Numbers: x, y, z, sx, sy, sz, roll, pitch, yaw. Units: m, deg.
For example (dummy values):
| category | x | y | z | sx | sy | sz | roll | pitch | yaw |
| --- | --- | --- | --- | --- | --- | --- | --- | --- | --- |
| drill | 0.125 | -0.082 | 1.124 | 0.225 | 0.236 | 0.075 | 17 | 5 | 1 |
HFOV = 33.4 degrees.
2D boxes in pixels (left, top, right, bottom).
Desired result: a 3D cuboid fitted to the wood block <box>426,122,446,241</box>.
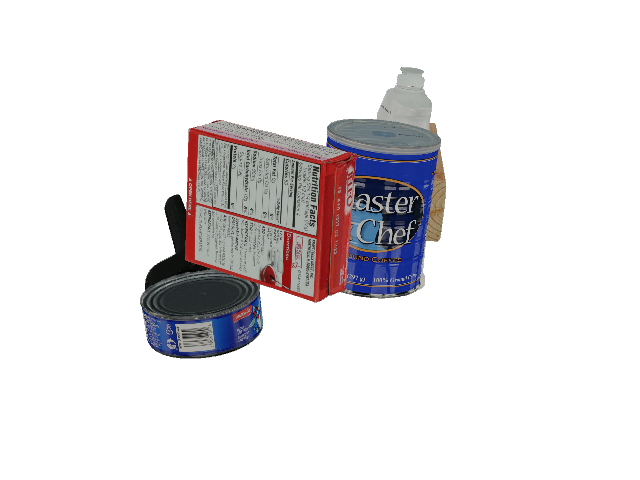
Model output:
| category | x | y | z | sx | sy | sz | roll | pitch | yaw |
| --- | --- | --- | --- | --- | --- | --- | --- | --- | --- |
| wood block | 0.121 | -0.087 | 1.495 | 0.091 | 0.090 | 0.206 | 3 | 29 | 0 |

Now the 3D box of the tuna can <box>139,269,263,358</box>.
| category | x | y | z | sx | sy | sz | roll | pitch | yaw |
| --- | --- | --- | --- | --- | --- | --- | --- | --- | --- |
| tuna can | -0.084 | 0.052 | 0.763 | 0.086 | 0.034 | 0.086 | -5 | 20 | 2 |

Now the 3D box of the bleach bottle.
| category | x | y | z | sx | sy | sz | roll | pitch | yaw |
| --- | --- | --- | --- | --- | --- | --- | --- | --- | --- |
| bleach bottle | 0.093 | -0.073 | 1.243 | 0.068 | 0.251 | 0.103 | -3 | 23 | -22 |

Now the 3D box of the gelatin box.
| category | x | y | z | sx | sy | sz | roll | pitch | yaw |
| --- | --- | --- | --- | --- | --- | --- | --- | --- | --- |
| gelatin box | -0.026 | -0.016 | 0.541 | 0.089 | 0.073 | 0.030 | 16 | 23 | 30 |

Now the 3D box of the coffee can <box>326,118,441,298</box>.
| category | x | y | z | sx | sy | sz | roll | pitch | yaw |
| --- | --- | --- | --- | --- | --- | --- | --- | --- | --- |
| coffee can | 0.050 | -0.031 | 0.974 | 0.103 | 0.140 | 0.103 | 5 | 19 | -2 |

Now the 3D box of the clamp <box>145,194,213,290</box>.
| category | x | y | z | sx | sy | sz | roll | pitch | yaw |
| --- | --- | --- | --- | --- | --- | --- | --- | --- | --- |
| clamp | -0.123 | 0.026 | 1.072 | 0.165 | 0.036 | 0.209 | 20 | 38 | 17 |
